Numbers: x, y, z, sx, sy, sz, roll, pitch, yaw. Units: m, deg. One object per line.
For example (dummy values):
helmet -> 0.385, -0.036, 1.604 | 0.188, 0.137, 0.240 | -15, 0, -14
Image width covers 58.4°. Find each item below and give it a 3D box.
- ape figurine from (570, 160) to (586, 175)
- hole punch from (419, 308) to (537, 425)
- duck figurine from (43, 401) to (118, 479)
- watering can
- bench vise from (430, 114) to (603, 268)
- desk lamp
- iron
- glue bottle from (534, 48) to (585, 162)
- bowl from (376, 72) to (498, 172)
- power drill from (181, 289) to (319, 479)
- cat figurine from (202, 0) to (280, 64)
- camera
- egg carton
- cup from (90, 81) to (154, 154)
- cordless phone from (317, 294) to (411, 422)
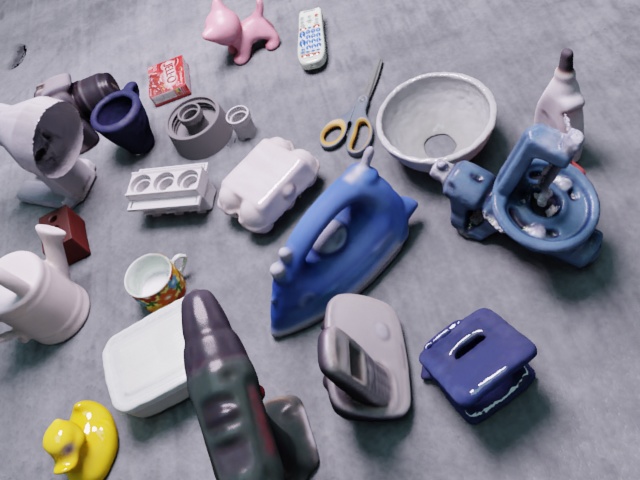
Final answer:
ape figurine -> 0.294, -0.081, 0.719 | 0.077, 0.092, 0.076 | -10, 57, 12
hole punch -> 0.169, 0.132, 0.630 | 0.109, 0.091, 0.100 | -36, 56, -6
duck figurine -> -0.305, 0.248, 0.712 | 0.077, 0.086, 0.104 | -15, 56, 8
watering can -> -0.418, 0.059, 0.797 | 0.100, 0.194, 0.173 | -1, 60, 17
bench vise -> 0.217, -0.055, 0.650 | 0.206, 0.220, 0.121 | 7, 62, 21
desk lamp -> -0.459, -0.142, 0.921 | 0.202, 0.214, 0.118 | 8, 62, 22
iron -> 0.007, 0.003, 0.729 | 0.118, 0.142, 0.258 | 33, 74, 31
glue bottle -> 0.305, -0.171, 0.722 | 0.037, 0.173, 0.078 | -25, 55, 2
bowl -> 0.167, -0.155, 0.815 | 0.167, 0.075, 0.167 | -8, 58, 13
power drill -> -0.073, 0.185, 0.603 | 0.075, 0.209, 0.229 | -24, 56, 2
cat figurine -> -0.149, -0.384, 1.029 | 0.128, 0.118, 0.067 | -29, 55, -1
camera -> -0.440, -0.251, 1.049 | 0.137, 0.101, 0.143 | -22, 56, 4
egg carton -> -0.075, -0.082, 0.851 | 0.107, 0.069, 0.150 | 32, 73, 31
cup -> -0.326, -0.204, 0.989 | 0.091, 0.095, 0.118 | 4, 61, 20
cordless phone -> 0.039, 0.112, 0.626 | 0.094, 0.185, 0.147 | -13, 57, 10
